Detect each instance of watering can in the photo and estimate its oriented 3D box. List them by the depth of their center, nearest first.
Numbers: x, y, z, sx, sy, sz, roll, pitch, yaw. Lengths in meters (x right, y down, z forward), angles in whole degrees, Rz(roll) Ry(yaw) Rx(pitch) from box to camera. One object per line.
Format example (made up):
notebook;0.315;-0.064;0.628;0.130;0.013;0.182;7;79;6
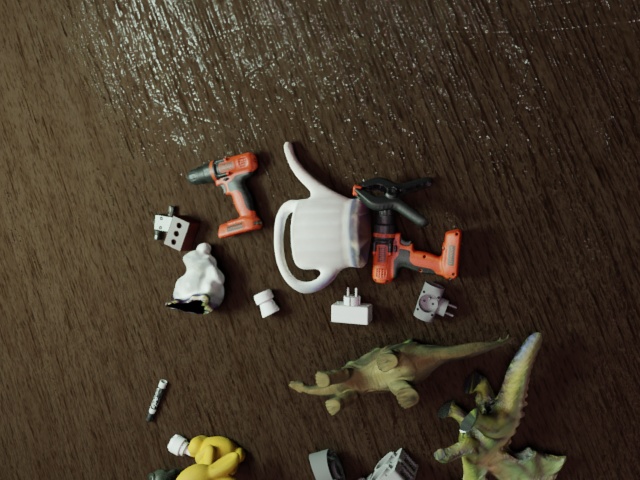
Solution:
watering can;0.003;-0.057;1.141;0.224;0.103;0.350;-2;82;17

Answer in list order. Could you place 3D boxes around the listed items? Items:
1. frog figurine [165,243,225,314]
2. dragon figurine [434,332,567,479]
frog figurine;-0.291;0.094;1.252;0.136;0.121;0.163;-26;45;35
dragon figurine;0.387;0.401;1.049;0.242;0.124;0.406;38;105;-5
